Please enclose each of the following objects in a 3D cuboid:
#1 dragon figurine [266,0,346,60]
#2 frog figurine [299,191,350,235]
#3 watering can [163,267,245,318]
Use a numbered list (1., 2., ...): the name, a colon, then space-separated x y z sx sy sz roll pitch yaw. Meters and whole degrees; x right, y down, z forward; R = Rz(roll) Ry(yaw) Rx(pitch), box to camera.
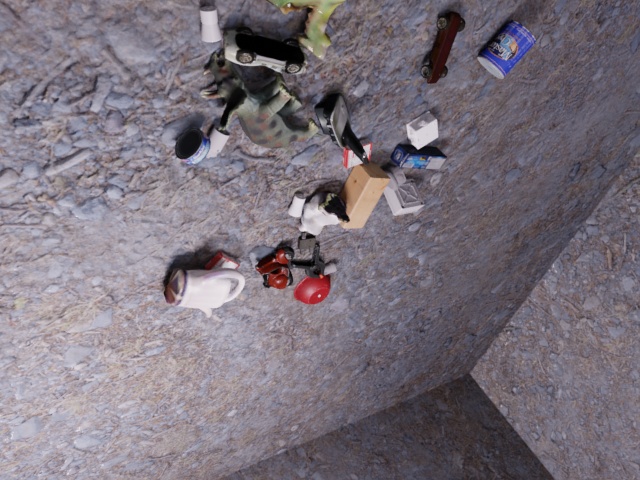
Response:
1. dragon figurine: -0.013 -0.569 1.083 0.243 0.125 0.401 -24 -38 -5
2. frog figurine: 0.005 -0.083 1.645 0.137 0.124 0.157 4 -20 -35
3. watering can: -0.366 0.168 1.572 0.224 0.106 0.341 8 -34 -31
